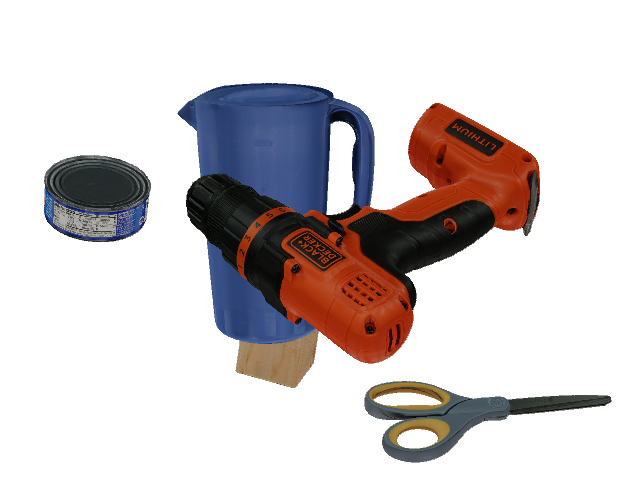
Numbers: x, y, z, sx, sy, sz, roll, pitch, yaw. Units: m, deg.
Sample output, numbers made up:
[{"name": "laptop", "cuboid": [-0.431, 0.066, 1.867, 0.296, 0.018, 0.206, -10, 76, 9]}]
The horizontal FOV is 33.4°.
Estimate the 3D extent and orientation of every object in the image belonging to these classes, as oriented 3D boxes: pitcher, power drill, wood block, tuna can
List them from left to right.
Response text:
[{"name": "tuna can", "cuboid": [-0.184, -0.035, 0.878, 0.086, 0.034, 0.086, 8, 32, -5]}, {"name": "pitcher", "cuboid": [-0.042, -0.028, 1.033, 0.144, 0.243, 0.149, -13, 21, -34]}, {"name": "wood block", "cuboid": [-0.048, 0.079, 1.438, 0.090, 0.206, 0.090, 14, 20, 12]}, {"name": "power drill", "cuboid": [0.031, -0.019, 0.676, 0.187, 0.057, 0.185, -32, 51, -27]}]

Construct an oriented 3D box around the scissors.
[{"name": "scissors", "cuboid": [0.134, 0.147, 0.857, 0.202, 0.016, 0.096, 4, 33, 8]}]
